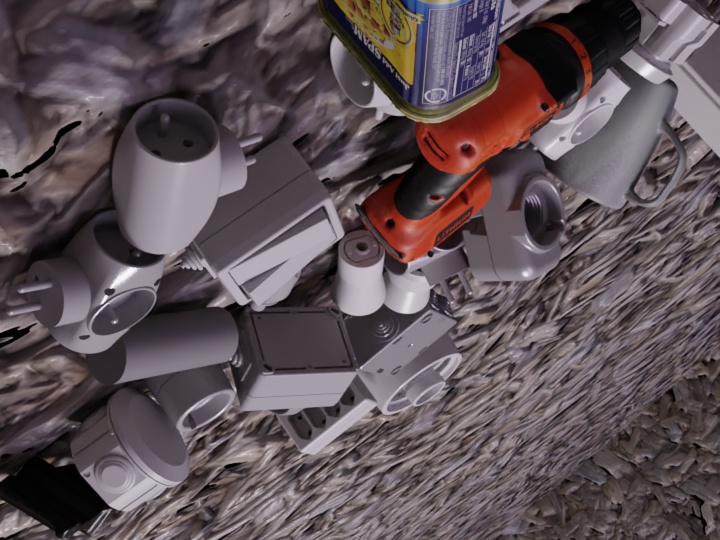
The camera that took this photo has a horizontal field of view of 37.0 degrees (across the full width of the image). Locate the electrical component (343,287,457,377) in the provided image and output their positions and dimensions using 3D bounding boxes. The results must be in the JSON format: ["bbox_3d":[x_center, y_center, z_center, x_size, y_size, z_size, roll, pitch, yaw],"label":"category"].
[{"bbox_3d":[0.032,0.050,0.963,0.100,0.048,0.100,-41,158,10],"label":"electrical component"}]

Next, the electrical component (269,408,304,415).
[{"bbox_3d":[-0.053,0.087,0.898,0.057,0.058,0.078,-21,154,-42],"label":"electrical component"}]

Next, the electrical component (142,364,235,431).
[{"bbox_3d":[-0.125,0.086,0.794,0.055,0.047,0.055,-31,158,-14],"label":"electrical component"}]

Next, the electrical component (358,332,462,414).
[{"bbox_3d":[0.053,0.102,1.086,0.108,0.060,0.108,-32,159,-14],"label":"electrical component"}]

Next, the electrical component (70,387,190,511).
[{"bbox_3d":[-0.165,0.130,0.779,0.051,0.080,0.080,-36,160,11],"label":"electrical component"}]

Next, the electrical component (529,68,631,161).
[{"bbox_3d":[0.151,-0.124,0.790,0.077,0.044,0.079,-45,158,20],"label":"electrical component"}]

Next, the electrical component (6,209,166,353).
[{"bbox_3d":[-0.156,0.010,0.592,0.079,0.044,0.077,-13,149,-47],"label":"electrical component"}]

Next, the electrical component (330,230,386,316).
[{"bbox_3d":[0.000,0.000,0.821,0.044,0.044,0.065,-29,153,-20],"label":"electrical component"}]

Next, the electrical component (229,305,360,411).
[{"bbox_3d":[-0.060,0.069,0.817,0.096,0.061,0.061,0,142,-28],"label":"electrical component"}]

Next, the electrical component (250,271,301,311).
[{"bbox_3d":[-0.063,0.008,0.746,0.035,0.035,0.061,-22,157,-34],"label":"electrical component"}]

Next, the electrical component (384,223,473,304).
[{"bbox_3d":[0.062,-0.013,0.838,0.077,0.079,0.044,-25,177,-29],"label":"electrical component"}]

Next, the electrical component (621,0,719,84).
[{"bbox_3d":[0.215,-0.172,0.775,0.078,0.058,0.057,-4,139,-55],"label":"electrical component"}]

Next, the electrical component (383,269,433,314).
[{"bbox_3d":[0.042,0.003,0.886,0.045,0.045,0.055,-26,156,-27],"label":"electrical component"}]

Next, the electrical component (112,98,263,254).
[{"bbox_3d":[-0.087,-0.054,0.568,0.079,0.043,0.077,-24,155,-31],"label":"electrical component"}]

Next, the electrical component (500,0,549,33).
[{"bbox_3d":[0.098,-0.178,0.551,0.121,0.063,0.078,-34,118,-6],"label":"electrical component"}]

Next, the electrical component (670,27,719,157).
[{"bbox_3d":[0.334,-0.157,0.920,0.109,0.108,0.056,-31,160,-16],"label":"electrical component"}]

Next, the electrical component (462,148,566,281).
[{"bbox_3d":[0.115,-0.041,0.813,0.059,0.095,0.054,-2,-164,45],"label":"electrical component"}]

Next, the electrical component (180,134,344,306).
[{"bbox_3d":[-0.063,-0.022,0.646,0.096,0.061,0.061,-35,159,-5],"label":"electrical component"}]

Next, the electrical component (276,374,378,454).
[{"bbox_3d":[-0.026,0.139,1.058,0.083,0.047,0.076,-39,159,5],"label":"electrical component"}]

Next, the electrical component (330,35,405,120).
[{"bbox_3d":[0.024,-0.114,0.613,0.077,0.044,0.079,-27,157,-24],"label":"electrical component"}]
